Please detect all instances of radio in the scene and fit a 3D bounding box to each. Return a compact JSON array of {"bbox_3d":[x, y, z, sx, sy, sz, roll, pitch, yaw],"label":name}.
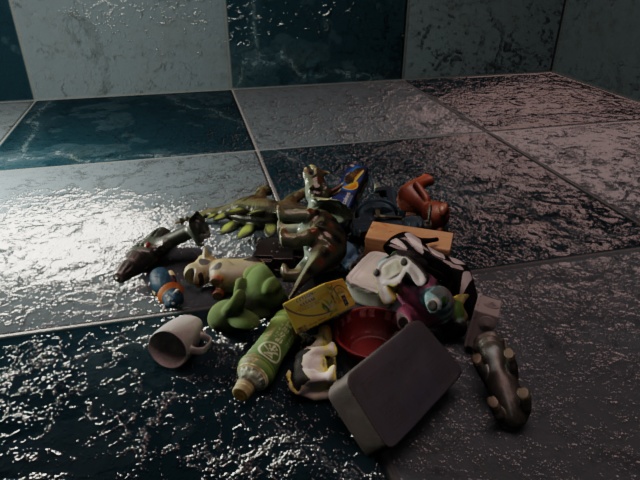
[{"bbox_3d":[0.130,0.243,0.915,0.229,0.073,0.131,-29,76,-42],"label":"radio"}]

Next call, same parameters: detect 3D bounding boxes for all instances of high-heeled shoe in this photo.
[{"bbox_3d":[0.247,0.080,1.202,0.145,0.086,0.249,-11,56,-20],"label":"high-heeled shoe"}]

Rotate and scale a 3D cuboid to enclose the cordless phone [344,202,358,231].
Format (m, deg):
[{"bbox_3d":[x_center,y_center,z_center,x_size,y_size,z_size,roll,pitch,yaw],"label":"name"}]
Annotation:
[{"bbox_3d":[0.021,-0.054,1.510,0.147,0.088,0.184,10,44,15],"label":"cordless phone"}]

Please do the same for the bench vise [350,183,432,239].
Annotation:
[{"bbox_3d":[0.192,-0.078,1.487,0.224,0.128,0.241,-10,43,9],"label":"bench vise"}]

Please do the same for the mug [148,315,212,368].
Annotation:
[{"bbox_3d":[-0.265,0.191,1.061,0.110,0.080,0.107,2,19,13],"label":"mug"}]

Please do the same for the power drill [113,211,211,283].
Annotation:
[{"bbox_3d":[-0.382,0.017,1.327,0.207,0.086,0.232,-28,17,16],"label":"power drill"}]

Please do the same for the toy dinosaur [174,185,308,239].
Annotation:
[{"bbox_3d":[-0.184,-0.077,1.487,0.472,0.105,0.198,-4,20,29],"label":"toy dinosaur"}]

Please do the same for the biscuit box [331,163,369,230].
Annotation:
[{"bbox_3d":[0.074,-0.120,1.478,0.063,0.059,0.203,16,56,15],"label":"biscuit box"}]

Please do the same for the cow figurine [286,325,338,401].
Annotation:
[{"bbox_3d":[-0.014,0.228,1.013,0.098,0.068,0.167,-6,28,1],"label":"cow figurine"}]

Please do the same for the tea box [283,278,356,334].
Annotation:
[{"bbox_3d":[0.003,0.129,1.079,0.098,0.068,0.169,-28,-8,11],"label":"tea box"}]

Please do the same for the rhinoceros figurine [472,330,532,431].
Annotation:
[{"bbox_3d":[0.321,0.238,0.953,0.073,0.112,0.190,-24,40,15],"label":"rhinoceros figurine"}]

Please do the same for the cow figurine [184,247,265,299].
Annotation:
[{"bbox_3d":[-0.224,0.074,1.266,0.195,0.085,0.127,-3,35,0],"label":"cow figurine"}]

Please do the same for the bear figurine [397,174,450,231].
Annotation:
[{"bbox_3d":[0.318,-0.100,1.544,0.132,0.120,0.196,-16,34,-32],"label":"bear figurine"}]

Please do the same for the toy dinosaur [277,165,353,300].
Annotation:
[{"bbox_3d":[-0.002,-0.004,1.235,0.192,0.131,0.405,-5,43,-5],"label":"toy dinosaur"}]

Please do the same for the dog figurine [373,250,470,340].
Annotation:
[{"bbox_3d":[0.221,0.113,1.092,0.219,0.108,0.192,11,45,-54],"label":"dog figurine"}]

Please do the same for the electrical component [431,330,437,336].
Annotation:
[{"bbox_3d":[0.192,0.197,1.109,0.094,0.021,0.063,9,31,15],"label":"electrical component"}]

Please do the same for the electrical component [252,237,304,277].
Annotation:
[{"bbox_3d":[-0.100,0.041,1.351,0.134,0.058,0.115,0,31,1],"label":"electrical component"}]

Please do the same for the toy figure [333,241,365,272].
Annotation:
[{"bbox_3d":[0.033,0.028,1.354,0.082,0.089,0.180,-11,37,-45],"label":"toy figure"}]

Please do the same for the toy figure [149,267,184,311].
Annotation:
[{"bbox_3d":[-0.344,0.112,1.219,0.058,0.064,0.155,4,22,-36],"label":"toy figure"}]

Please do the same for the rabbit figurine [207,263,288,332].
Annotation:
[{"bbox_3d":[-0.153,0.141,1.120,0.170,0.121,0.159,-34,9,-9],"label":"rabbit figurine"}]
